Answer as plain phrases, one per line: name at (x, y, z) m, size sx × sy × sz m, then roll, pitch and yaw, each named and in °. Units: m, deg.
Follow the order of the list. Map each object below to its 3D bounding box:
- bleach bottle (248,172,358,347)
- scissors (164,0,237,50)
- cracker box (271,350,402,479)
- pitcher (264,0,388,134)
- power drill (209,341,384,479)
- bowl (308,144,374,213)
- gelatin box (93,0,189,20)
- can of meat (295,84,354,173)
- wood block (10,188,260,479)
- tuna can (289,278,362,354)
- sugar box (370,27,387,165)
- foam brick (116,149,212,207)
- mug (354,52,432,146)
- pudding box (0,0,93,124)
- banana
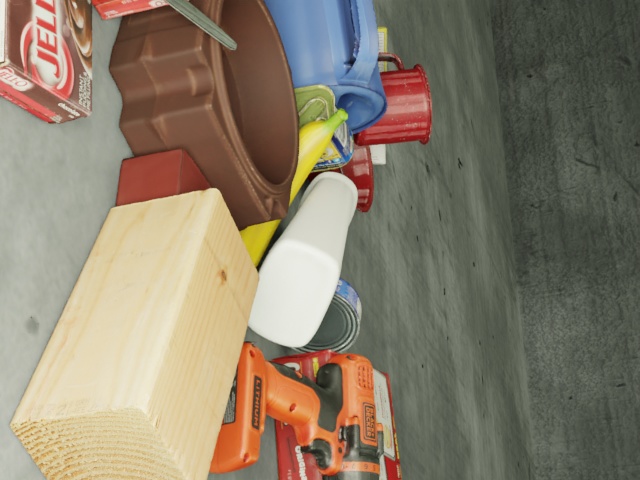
bleach bottle at (-0.007, 0.001, 1.022) m, size 0.250 × 0.068 × 0.103 m, roll -69°, pitch -176°, yaw -67°
scissors at (-0.121, -0.170, 0.719) m, size 0.201 × 0.016 × 0.096 m, roll 42°, pitch 27°, yaw -35°
cracker box at (0.021, 0.208, 1.087) m, size 0.213 × 0.072 × 0.164 m, roll 33°, pitch 49°, yaw -66°
pitcher at (-0.004, -0.241, 1.136) m, size 0.145 × 0.149 × 0.243 m, roll 39°, pitch 41°, yaw -66°
power drill at (-0.018, 0.172, 0.900) m, size 0.187 × 0.057 × 0.184 m, roll 25°, pitch 54°, yaw -45°
bowl at (0.016, -0.107, 1.268) m, size 0.162 × 0.055 × 0.162 m, roll -10°, pitch 90°, yaw -73°
gelatin box at (-0.134, -0.215, 0.807) m, size 0.030 × 0.073 × 0.089 m, roll 53°, pitch 32°, yaw -58°
can of meat at (-0.023, -0.106, 1.066) m, size 0.084 × 0.102 × 0.057 m, roll 50°, pitch 36°, yaw -63°
wood block at (-0.111, 0.068, 0.701) m, size 0.206 × 0.090 × 0.091 m, roll -78°, pitch 152°, yaw -51°
tuna can at (-0.001, 0.074, 1.061) m, size 0.033 × 0.086 × 0.086 m, roll -76°, pitch 151°, yaw -56°
sugar box at (0.064, -0.190, 1.408) m, size 0.093 × 0.048 × 0.176 m, roll -92°, pitch -176°, yaw -82°
foam brick at (-0.112, -0.024, 0.809) m, size 0.078 × 0.053 × 0.051 m, roll 58°, pitch 28°, yaw -51°
mug at (0.075, -0.161, 1.215) m, size 0.093 × 0.081 × 0.117 m, roll 105°, pitch -22°, yaw -70°
pudding box at (-0.181, -0.140, 0.670) m, size 0.090 × 0.039 × 0.113 m, roll 34°, pitch 48°, yaw -66°
banana at (-0.043, -0.038, 0.977) m, size 0.197 × 0.037 × 0.070 m, roll -60°, pitch -172°, yaw -13°
